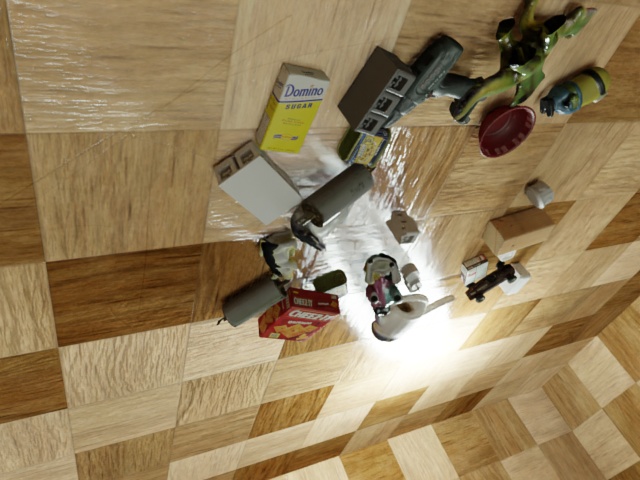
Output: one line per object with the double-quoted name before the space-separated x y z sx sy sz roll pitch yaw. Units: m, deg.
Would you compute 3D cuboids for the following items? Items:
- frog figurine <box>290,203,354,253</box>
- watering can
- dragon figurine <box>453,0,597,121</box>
"frog figurine" 0.004 -0.064 1.269 0.135 0.123 0.161 43 69 -43
"watering can" 0.320 0.268 1.845 0.347 0.106 0.220 3 134 -36
"dragon figurine" 0.445 -0.370 1.123 0.409 0.124 0.240 -48 147 4
